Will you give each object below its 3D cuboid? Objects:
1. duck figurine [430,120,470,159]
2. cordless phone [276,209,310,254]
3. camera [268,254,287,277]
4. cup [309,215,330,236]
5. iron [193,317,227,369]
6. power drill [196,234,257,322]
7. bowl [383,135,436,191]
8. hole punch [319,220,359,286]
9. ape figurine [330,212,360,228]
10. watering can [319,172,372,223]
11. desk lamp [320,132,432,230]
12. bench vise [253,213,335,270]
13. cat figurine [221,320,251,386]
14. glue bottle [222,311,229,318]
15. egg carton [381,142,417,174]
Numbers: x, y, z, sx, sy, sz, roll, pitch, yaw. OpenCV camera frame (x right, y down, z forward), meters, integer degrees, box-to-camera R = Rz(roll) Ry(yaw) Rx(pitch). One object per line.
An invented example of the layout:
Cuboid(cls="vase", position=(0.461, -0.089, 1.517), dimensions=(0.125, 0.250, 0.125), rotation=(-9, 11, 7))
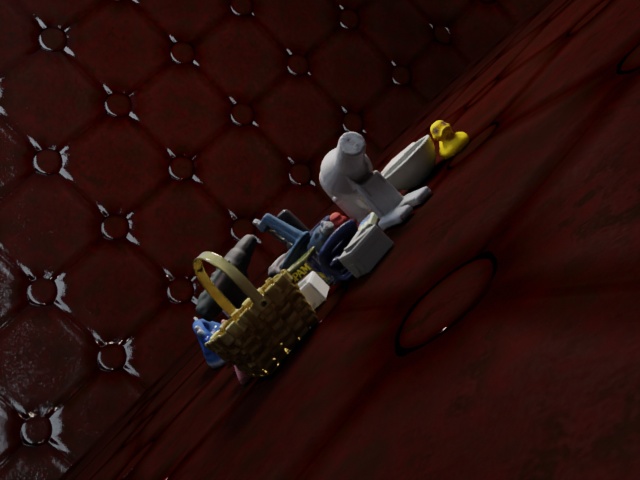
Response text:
Cuboid(cls="duck figurine", position=(0.296, -0.244, 1.349), dimensions=(0.077, 0.086, 0.104), rotation=(-44, 5, 2))
Cuboid(cls="cordless phone", position=(-0.084, 0.008, 1.756), dimensions=(0.147, 0.185, 0.094), rotation=(-44, 6, 5))
Cuboid(cls="camera", position=(-0.068, 0.073, 1.588), dimensions=(0.143, 0.101, 0.137), rotation=(-38, 8, 50))
Cuboid(cls="cup", position=(0.014, 0.005, 1.521), dimensions=(0.117, 0.095, 0.092), rotation=(-42, 6, 23))
Cuboid(cls="iron", position=(-0.314, 0.280, 1.638), dimensions=(0.119, 0.141, 0.258), rotation=(-45, 5, -10))
Cuboid(cls="power drill", position=(-0.173, 0.129, 1.372), dimensions=(0.230, 0.208, 0.075), rotation=(-47, 6, -24))
Cuboid(cls="bowl", position=(0.227, -0.175, 1.400), dimensions=(0.167, 0.075, 0.167), rotation=(-44, 5, 6))
Cuboid(cls="hole punch", position=(0.045, 0.025, 1.147), dimensions=(0.109, 0.091, 0.101), rotation=(-46, 6, -15))
Cuboid(cls="ape figurine", position=(0.061, -0.031, 1.465), dimensions=(0.078, 0.092, 0.076), rotation=(-46, 6, -11))
Cuboid(cls="watering can", position=(0.078, -0.126, 1.510), dimensions=(0.101, 0.194, 0.172), rotation=(-46, 6, -14))
Cuboid(cls="desk lamp", position=(0.105, -0.132, 1.236), dimensions=(0.118, 0.213, 0.203), rotation=(-46, 6, -15))
Cuboid(cls="bench vise", position=(-0.049, -0.005, 1.394), dimensions=(0.207, 0.220, 0.121), rotation=(-42, 6, 24))
Cuboid(cls="cat figurine", position=(-0.164, 0.213, 1.146), dimensions=(0.067, 0.118, 0.128), rotation=(-44, 5, 5))
Cuboid(cls="glue bottle", position=(-0.257, 0.201, 1.645), dimensions=(0.037, 0.173, 0.078), rotation=(-46, 6, -19))
Cuboid(cls="egg carton", position=(0.237, -0.206, 1.593), dimensions=(0.150, 0.069, 0.107), rotation=(-39, 8, 48))
